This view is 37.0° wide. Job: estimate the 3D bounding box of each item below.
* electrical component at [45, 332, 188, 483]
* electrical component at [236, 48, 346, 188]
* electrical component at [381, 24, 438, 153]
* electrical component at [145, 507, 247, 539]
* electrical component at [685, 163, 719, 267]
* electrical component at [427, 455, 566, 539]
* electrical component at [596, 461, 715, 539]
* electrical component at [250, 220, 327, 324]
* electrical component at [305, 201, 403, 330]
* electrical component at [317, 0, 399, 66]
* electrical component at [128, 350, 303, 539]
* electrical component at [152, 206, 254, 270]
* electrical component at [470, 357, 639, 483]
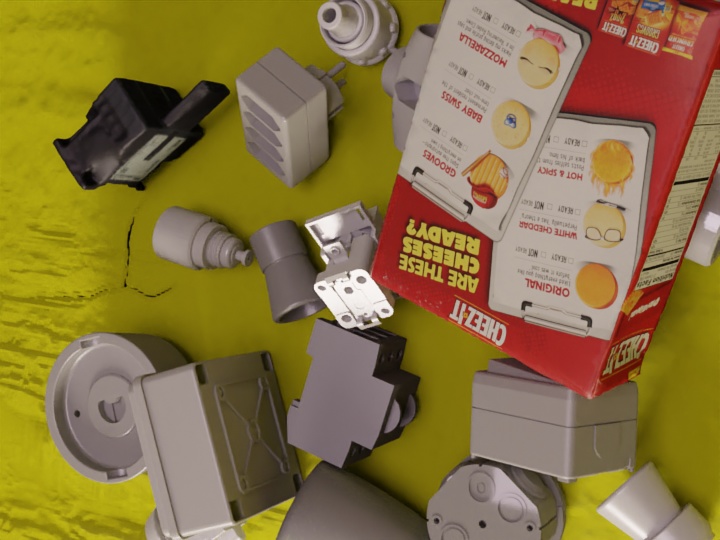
[{"bbox_3d":[-0.170,0.097,0.791,0.108,0.060,0.108,1,92,26],"label":"electrical component"},{"bbox_3d":[-0.037,-0.111,0.720,0.047,0.083,0.076,41,70,19],"label":"electrical component"},{"bbox_3d":[0.040,-0.120,0.690,0.079,0.043,0.077,41,130,45],"label":"electrical component"},{"bbox_3d":[-0.122,0.182,0.780,0.055,0.048,0.066,-38,76,14],"label":"electrical component"},{"bbox_3d":[0.195,-0.079,0.616,0.074,0.052,0.138,27,103,22],"label":"electrical component"},{"bbox_3d":[0.085,0.154,0.676,0.080,0.051,0.080,1,92,26],"label":"electrical component"},{"bbox_3d":[0.175,0.148,0.637,0.055,0.045,0.045,48,110,16],"label":"electrical component"},{"bbox_3d":[-0.050,-0.001,0.743,0.044,0.044,0.065,-29,75,23],"label":"electrical component"},{"bbox_3d":[0.000,0.000,0.698,0.042,0.063,0.081,-18,126,26],"label":"electrical component"},{"bbox_3d":[-0.006,-0.161,0.704,0.048,0.062,0.048,1,92,26],"label":"electrical component"},{"bbox_3d":[-0.095,0.115,0.730,0.056,0.109,0.108,-17,84,22],"label":"electrical component"},{"bbox_3d":[-0.112,-0.019,0.771,0.078,0.040,0.040,18,99,23],"label":"electrical component"},{"bbox_3d":[0.111,0.085,0.645,0.096,0.062,0.061,4,93,52],"label":"electrical component"}]
